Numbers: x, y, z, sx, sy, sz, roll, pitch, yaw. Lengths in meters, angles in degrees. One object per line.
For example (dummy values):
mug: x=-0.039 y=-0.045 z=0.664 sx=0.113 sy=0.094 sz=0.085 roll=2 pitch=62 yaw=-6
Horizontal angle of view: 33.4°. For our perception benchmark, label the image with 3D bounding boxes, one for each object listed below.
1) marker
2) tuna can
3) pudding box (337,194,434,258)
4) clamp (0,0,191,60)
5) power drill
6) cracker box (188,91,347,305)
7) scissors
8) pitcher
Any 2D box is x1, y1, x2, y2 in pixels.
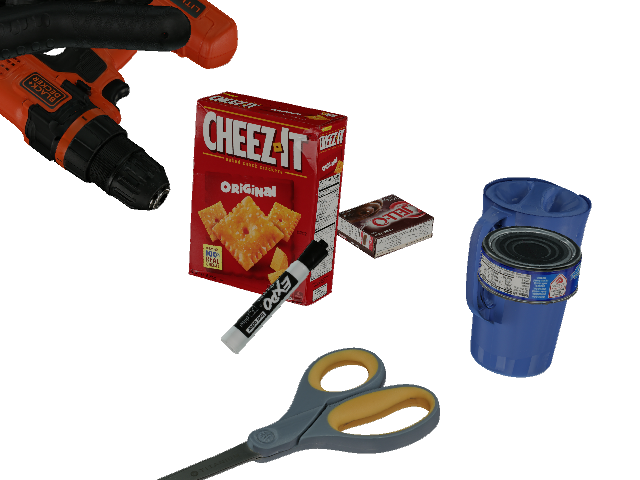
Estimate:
marker: x=-0.036 y=0.045 z=0.893 sx=0.020 sy=0.121 sz=0.020 roll=40 pitch=-15 yaw=12
tuna can: x=0.178 y=0.019 z=0.907 sx=0.086 sy=0.034 sz=0.086 roll=2 pitch=26 yaw=-1
pudding box: x=0.092 y=-0.021 z=1.527 sx=0.113 sy=0.039 sz=0.090 roll=-22 pitch=36 yaw=-31
clamp: x=-0.165 y=-0.134 z=0.630 sx=0.171 sy=0.039 sz=0.120 roll=-4 pitch=22 yaw=-8
power drill: x=-0.149 y=-0.125 z=0.835 sx=0.184 sy=0.187 sz=0.057 roll=37 pitch=-34 yaw=9
cracker box: x=-0.064 y=-0.048 z=1.214 sx=0.164 sy=0.214 sz=0.072 roll=15 pitch=22 yaw=25
scissors: x=-0.030 y=0.106 z=0.631 sx=0.201 sy=0.016 sz=0.096 roll=-8 pitch=32 yaw=-13
pitcher: x=0.252 y=0.051 z=1.363 sx=0.149 sy=0.243 sz=0.145 roll=5 pitch=24 yaw=1
